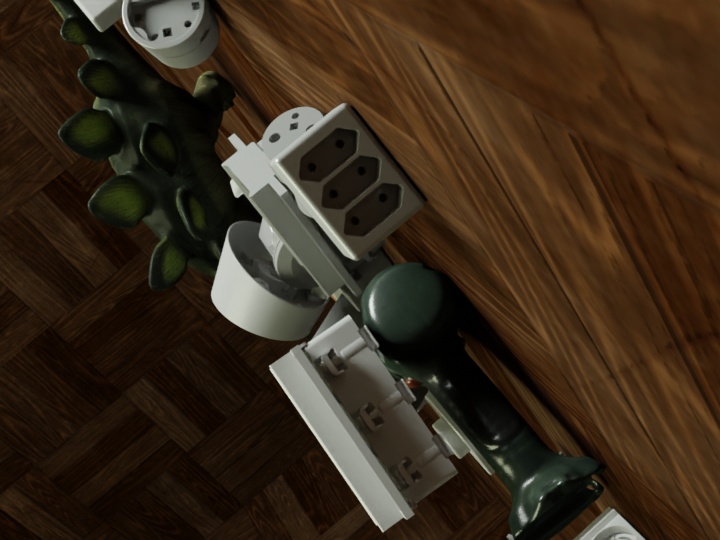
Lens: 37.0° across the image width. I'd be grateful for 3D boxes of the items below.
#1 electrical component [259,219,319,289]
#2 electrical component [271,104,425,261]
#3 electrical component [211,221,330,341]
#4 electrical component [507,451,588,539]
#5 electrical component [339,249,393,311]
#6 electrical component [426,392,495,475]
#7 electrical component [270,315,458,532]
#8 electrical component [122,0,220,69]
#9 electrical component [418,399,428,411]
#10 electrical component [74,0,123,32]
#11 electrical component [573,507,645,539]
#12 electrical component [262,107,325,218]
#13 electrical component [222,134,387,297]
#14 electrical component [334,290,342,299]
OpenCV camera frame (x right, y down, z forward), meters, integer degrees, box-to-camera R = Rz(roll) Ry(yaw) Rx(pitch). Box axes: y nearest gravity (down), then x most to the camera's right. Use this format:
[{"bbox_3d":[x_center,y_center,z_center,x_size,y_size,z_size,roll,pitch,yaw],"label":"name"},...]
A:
[{"bbox_3d":[-0.039,-0.029,0.865,0.051,0.080,0.080,54,179,39],"label":"electrical component"},{"bbox_3d":[-0.010,-0.046,0.569,0.065,0.047,0.077,51,176,-9],"label":"electrical component"},{"bbox_3d":[-0.074,0.011,0.894,0.099,0.064,0.099,21,-157,-9],"label":"electrical component"},{"bbox_3d":[0.137,0.171,0.802,0.040,0.078,0.040,37,166,11],"label":"electrical component"},{"bbox_3d":[0.000,0.000,0.928,0.055,0.047,0.055,50,176,4],"label":"electrical component"},{"bbox_3d":[0.102,0.140,0.994,0.108,0.060,0.108,50,177,4],"label":"electrical component"},{"bbox_3d":[0.003,0.094,0.677,0.121,0.063,0.078,55,172,4],"label":"electrical component"},{"bbox_3d":[-0.123,-0.164,0.710,0.055,0.055,0.047,50,180,12],"label":"electrical component"},{"bbox_3d":[0.055,0.097,1.134,0.061,0.062,0.096,53,176,-35],"label":"electrical component"},{"bbox_3d":[-0.195,-0.229,0.829,0.047,0.066,0.077,50,176,-2],"label":"electrical component"},{"bbox_3d":[0.196,0.217,0.784,0.063,0.042,0.081,50,177,-32],"label":"electrical component"},{"bbox_3d":[-0.028,-0.064,0.640,0.045,0.045,0.055,47,175,41],"label":"electrical component"},{"bbox_3d":[-0.034,-0.045,0.750,0.078,0.063,0.121,47,175,42],"label":"electrical component"},{"bbox_3d":[0.001,0.014,1.013,0.055,0.055,0.047,46,171,50],"label":"electrical component"}]
